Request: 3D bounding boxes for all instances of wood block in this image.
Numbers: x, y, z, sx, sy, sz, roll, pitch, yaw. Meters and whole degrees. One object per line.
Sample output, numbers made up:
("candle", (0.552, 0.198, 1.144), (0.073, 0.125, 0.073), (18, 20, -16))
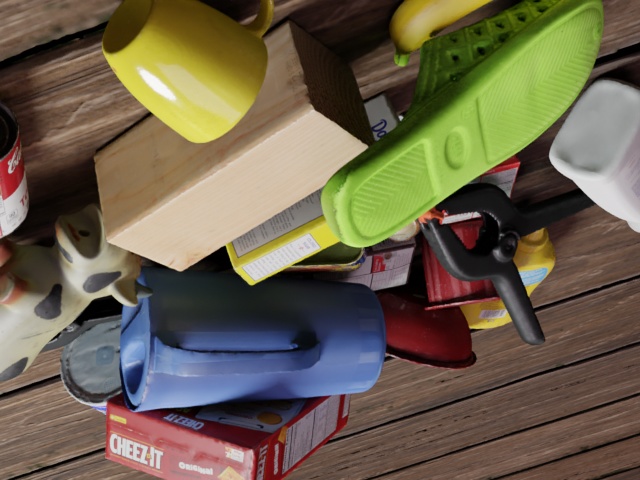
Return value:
("wood block", (-0.070, -0.069, 0.843), (0.206, 0.090, 0.090), (-30, 148, 25))

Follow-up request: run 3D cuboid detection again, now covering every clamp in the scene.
("clamp", (-0.249, 0.065, 1.044), (0.171, 0.039, 0.120), (-23, 141, 6))
("clamp", (0.170, 0.012, 1.018), (0.209, 0.164, 0.036), (12, -176, -34))

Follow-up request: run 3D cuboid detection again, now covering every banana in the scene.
("banana", (0.124, -0.191, 0.785), (0.198, 0.037, 0.069), (-27, 174, 24))

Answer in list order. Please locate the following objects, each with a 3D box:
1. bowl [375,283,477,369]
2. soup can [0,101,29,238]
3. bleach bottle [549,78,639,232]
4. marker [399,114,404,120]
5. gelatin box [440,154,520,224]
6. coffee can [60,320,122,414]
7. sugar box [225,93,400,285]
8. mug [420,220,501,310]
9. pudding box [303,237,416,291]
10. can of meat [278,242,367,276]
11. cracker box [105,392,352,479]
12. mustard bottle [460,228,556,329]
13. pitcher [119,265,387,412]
("bowl", (0.102, 0.085, 1.174), (0.161, 0.162, 0.055), (7, 105, -34))
("soup can", (-0.257, -0.052, 0.805), (0.068, 0.068, 0.102), (-8, 150, -14))
("bleach bottle", (0.303, -0.060, 1.039), (0.102, 0.068, 0.250), (-59, 146, -3))
("marker", (0.119, -0.095, 0.963), (0.120, 0.020, 0.020), (6, 144, -33))
("gelatin box", (0.149, -0.054, 1.035), (0.073, 0.030, 0.089), (-13, 151, -7))
("coffee can", (-0.197, 0.145, 1.140), (0.103, 0.103, 0.140), (-21, 151, 10))
("sugar box", (-0.002, -0.043, 0.902), (0.176, 0.093, 0.048), (-25, 149, 6))
("mug", (0.146, 0.027, 1.107), (0.093, 0.081, 0.117), (-7, 175, -7))
("pudding box", (0.039, 0.023, 1.106), (0.113, 0.039, 0.090), (-10, 152, -8))
("can of meat", (-0.007, 0.001, 0.998), (0.102, 0.057, 0.084), (-3, 171, 5))
("cracker box", (-0.086, 0.176, 1.068), (0.164, 0.072, 0.213), (13, -162, 24))
("mustard bottle", (0.206, 0.030, 1.179), (0.096, 0.058, 0.192), (-1, 148, -14))
("pitcher", (-0.061, 0.095, 1.002), (0.242, 0.149, 0.145), (2, 140, -22))
